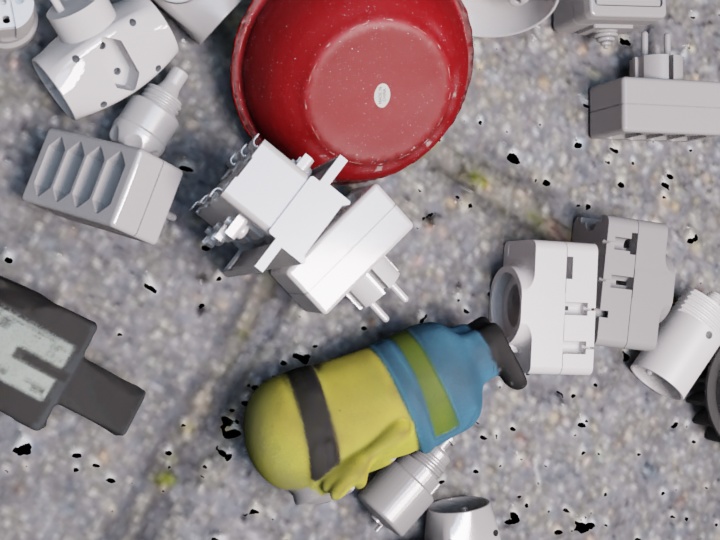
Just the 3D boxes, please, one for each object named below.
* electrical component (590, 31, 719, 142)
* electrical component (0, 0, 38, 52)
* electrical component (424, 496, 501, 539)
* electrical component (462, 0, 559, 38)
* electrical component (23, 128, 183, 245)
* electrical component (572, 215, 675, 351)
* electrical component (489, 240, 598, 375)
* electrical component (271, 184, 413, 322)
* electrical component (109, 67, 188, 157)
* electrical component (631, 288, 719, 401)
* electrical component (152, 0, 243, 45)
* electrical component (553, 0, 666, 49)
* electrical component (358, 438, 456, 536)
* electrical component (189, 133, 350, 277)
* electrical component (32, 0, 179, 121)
[{"bbox_3d":[0.213,-0.133,0.771,0.083,0.047,0.075,0,90,-18],"label":"electrical component"},{"bbox_3d":[-0.211,-0.153,0.634,0.040,0.046,0.040,0,90,-18],"label":"electrical component"},{"bbox_3d":[0.054,0.198,0.720,0.079,0.043,0.077,-7,92,-18],"label":"electrical component"},{"bbox_3d":[0.086,-0.201,0.707,0.099,0.099,0.064,23,77,-17],"label":"electrical component"},{"bbox_3d":[-0.142,-0.045,0.647,0.076,0.083,0.047,28,80,-55],"label":"electrical component"},{"bbox_3d":[0.183,0.010,0.760,0.056,0.050,0.089,7,88,-18],"label":"electrical component"},{"bbox_3d":[0.125,0.025,0.740,0.056,0.050,0.089,3,89,-18],"label":"electrical component"},{"bbox_3d":[0.000,0.000,0.702,0.083,0.047,0.075,-45,103,-13],"label":"electrical component"},{"bbox_3d":[-0.127,-0.098,0.668,0.035,0.035,0.061,33,78,-15],"label":"electrical component"},{"bbox_3d":[0.237,0.050,0.781,0.043,0.043,0.081,40,78,-14],"label":"electrical component"},{"bbox_3d":[-0.111,-0.179,0.650,0.077,0.079,0.043,43,92,-13],"label":"electrical component"},{"bbox_3d":[0.175,-0.205,0.752,0.062,0.061,0.096,-3,91,-18],"label":"electrical component"},{"bbox_3d":[0.034,0.140,0.716,0.078,0.040,0.040,-46,103,-12],"label":"electrical component"},{"bbox_3d":[-0.058,-0.038,0.644,0.063,0.121,0.078,39,79,-11],"label":"electrical component"},{"bbox_3d":[-0.161,-0.143,0.643,0.077,0.043,0.079,-37,128,-15],"label":"electrical component"}]
